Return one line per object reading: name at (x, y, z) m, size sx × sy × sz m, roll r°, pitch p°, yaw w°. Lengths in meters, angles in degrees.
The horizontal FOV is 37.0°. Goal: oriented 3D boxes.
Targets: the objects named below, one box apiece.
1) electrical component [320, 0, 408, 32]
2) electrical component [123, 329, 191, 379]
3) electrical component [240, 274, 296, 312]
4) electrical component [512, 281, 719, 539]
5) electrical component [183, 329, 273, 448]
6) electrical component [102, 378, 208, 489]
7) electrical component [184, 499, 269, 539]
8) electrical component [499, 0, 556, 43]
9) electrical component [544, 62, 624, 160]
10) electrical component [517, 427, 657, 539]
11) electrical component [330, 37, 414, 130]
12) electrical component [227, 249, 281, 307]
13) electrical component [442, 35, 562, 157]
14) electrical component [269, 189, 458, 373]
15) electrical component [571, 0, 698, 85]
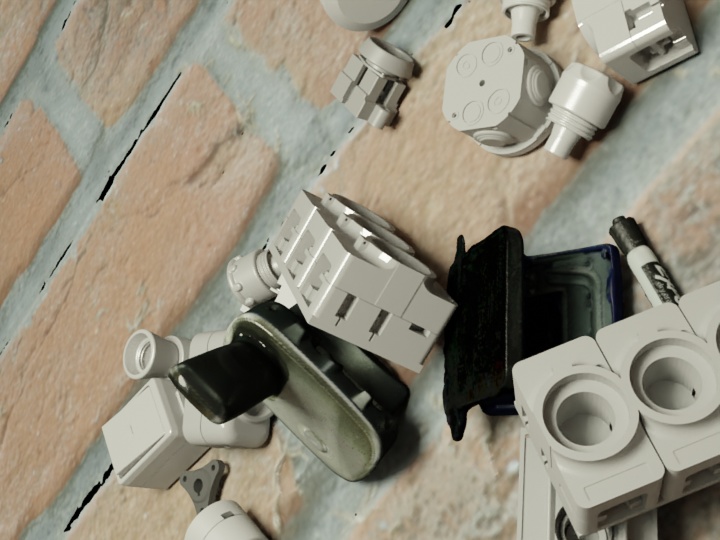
electrical component at (-0.001, -0.241, 0.880) m, size 0.080 × 0.080 × 0.051 m, roll -51°, pitch 45°, yaw 19°
electrical component at (-0.176, 0.079, 0.960) m, size 0.045 × 0.055 × 0.045 m, roll -14°, pitch 68°, yaw 39°
electrical component at (-0.052, 0.038, 0.864) m, size 0.081 × 0.042 × 0.063 m, roll 28°, pitch 93°, yaw 38°
electrical component at (0.170, 0.071, 0.591) m, size 0.150 × 0.061 × 0.089 m, roll -22°, pitch 58°, yaw -2°
electrical component at (-0.105, 0.098, 0.890) m, size 0.059 × 0.054 × 0.095 m, roll -9°, pitch 72°, yaw 41°
electrical component at (-0.173, 0.139, 0.935) m, size 0.096 × 0.061 × 0.061 m, roll -45°, pitch 52°, yaw 24°
electrical component at (-0.104, 0.219, 0.854) m, size 0.047 × 0.055 × 0.055 m, roll 35°, pitch 101°, yaw 39°
electrical component at (0.121, -0.197, 0.780) m, size 0.043 × 0.043 × 0.062 m, roll -2°, pitch 77°, yaw 42°
electrical component at (0.147, -0.106, 0.729) m, size 0.043 × 0.043 × 0.062 m, roll 37°, pitch 104°, yaw 42°
electrical component at (0.132, 0.157, 0.629) m, size 0.079 × 0.063 × 0.121 m, roll 1°, pitch 65°, yaw 12°
electrical component at (0.012, -0.153, 0.865) m, size 0.066 × 0.048 × 0.055 m, roll 49°, pitch 118°, yaw 40°
electrical component at (-0.077, 0.002, 0.901) m, size 0.062 × 0.048 × 0.048 m, roll -27°, pitch 60°, yaw 25°
electrical component at (0.102, -0.125, 0.770) m, size 0.080 × 0.051 × 0.080 m, roll -14°, pitch 69°, yaw 39°
electrical component at (0.000, 0.000, 0.763) m, size 0.061 × 0.089 × 0.150 m, roll -60°, pitch 23°, yaw 11°
electrical component at (0.179, -0.176, 0.715) m, size 0.056 × 0.050 × 0.089 m, roll -25°, pitch 62°, yaw 35°
